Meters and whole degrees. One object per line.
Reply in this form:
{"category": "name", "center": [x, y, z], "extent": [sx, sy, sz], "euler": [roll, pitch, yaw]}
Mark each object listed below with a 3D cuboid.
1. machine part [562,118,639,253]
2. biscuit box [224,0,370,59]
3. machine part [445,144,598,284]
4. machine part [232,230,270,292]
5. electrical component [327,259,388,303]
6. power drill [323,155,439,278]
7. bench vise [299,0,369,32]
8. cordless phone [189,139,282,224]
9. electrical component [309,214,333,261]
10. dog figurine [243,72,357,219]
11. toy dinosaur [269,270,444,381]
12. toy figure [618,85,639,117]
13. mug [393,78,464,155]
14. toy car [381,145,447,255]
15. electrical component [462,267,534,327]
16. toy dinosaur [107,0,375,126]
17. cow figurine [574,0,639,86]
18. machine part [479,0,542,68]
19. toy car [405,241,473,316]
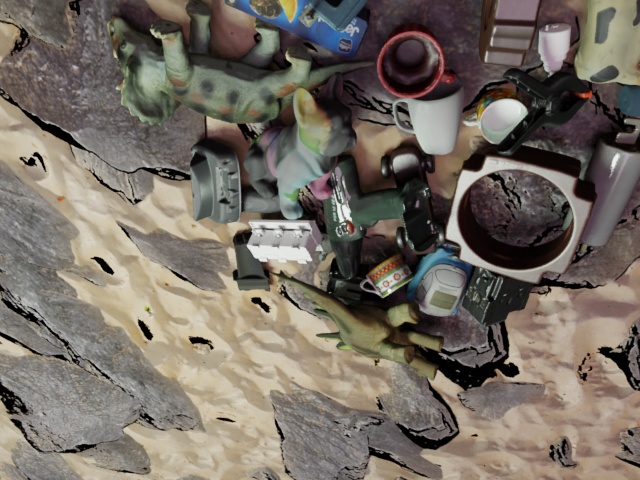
{"category": "machine part", "center": [0.453, -0.078, 0.853], "extent": [0.079, 0.079, 0.243], "euler": [9, 124, 3]}
{"category": "biscuit box", "center": [-0.029, -0.330, 0.765], "extent": [0.203, 0.063, 0.059], "euler": [21, 126, -5]}
{"category": "machine part", "center": [0.315, -0.045, 0.859], "extent": [0.202, 0.087, 0.200], "euler": [19, 124, 21]}
{"category": "machine part", "center": [-0.140, 0.047, 1.053], "extent": [0.084, 0.039, 0.138], "euler": [5, 126, 12]}
{"category": "electrical component", "center": [0.073, 0.086, 1.039], "extent": [0.119, 0.048, 0.074], "euler": [8, 125, 3]}
{"category": "power drill", "center": [0.093, -0.029, 0.897], "extent": [0.207, 0.086, 0.231], "euler": [10, 120, 50]}
{"category": "bench vise", "center": [0.074, -0.357, 0.684], "extent": [0.223, 0.129, 0.240], "euler": [40, 103, -9]}
{"category": "cordless phone", "center": [-0.131, -0.098, 0.941], "extent": [0.184, 0.089, 0.146], "euler": [1, 124, -5]}
{"category": "electrical component", "center": [-0.002, -0.003, 1.007], "extent": [0.063, 0.021, 0.093], "euler": [14, 125, 0]}
{"category": "dog figurine", "center": [-0.031, -0.155, 0.805], "extent": [0.192, 0.108, 0.219], "euler": [43, 143, 26]}
{"category": "toy dinosaur", "center": [0.090, 0.167, 0.993], "extent": [0.199, 0.105, 0.470], "euler": [0, 149, 35]}
{"category": "toy figure", "center": [0.515, -0.210, 0.766], "extent": [0.155, 0.064, 0.057], "euler": [-5, 85, 7]}
{"category": "mug", "center": [0.169, -0.185, 0.826], "extent": [0.110, 0.081, 0.107], "euler": [-1, 131, 22]}
{"category": "toy car", "center": [0.163, -0.067, 0.919], "extent": [0.089, 0.053, 0.201], "euler": [-8, 118, 19]}
{"category": "electrical component", "center": [0.324, 0.092, 0.970], "extent": [0.115, 0.058, 0.134], "euler": [-12, 128, -25]}
{"category": "toy dinosaur", "center": [-0.137, -0.239, 0.818], "extent": [0.405, 0.131, 0.192], "euler": [14, 142, -10]}
{"category": "cow figurine", "center": [0.389, -0.305, 0.710], "extent": [0.127, 0.085, 0.194], "euler": [0, 125, 1]}
{"category": "machine part", "center": [0.239, -0.308, 0.678], "extent": [0.056, 0.179, 0.179], "euler": [6, 124, 9]}
{"category": "toy car", "center": [0.223, 0.085, 0.984], "extent": [0.109, 0.103, 0.161], "euler": [18, 127, -5]}
